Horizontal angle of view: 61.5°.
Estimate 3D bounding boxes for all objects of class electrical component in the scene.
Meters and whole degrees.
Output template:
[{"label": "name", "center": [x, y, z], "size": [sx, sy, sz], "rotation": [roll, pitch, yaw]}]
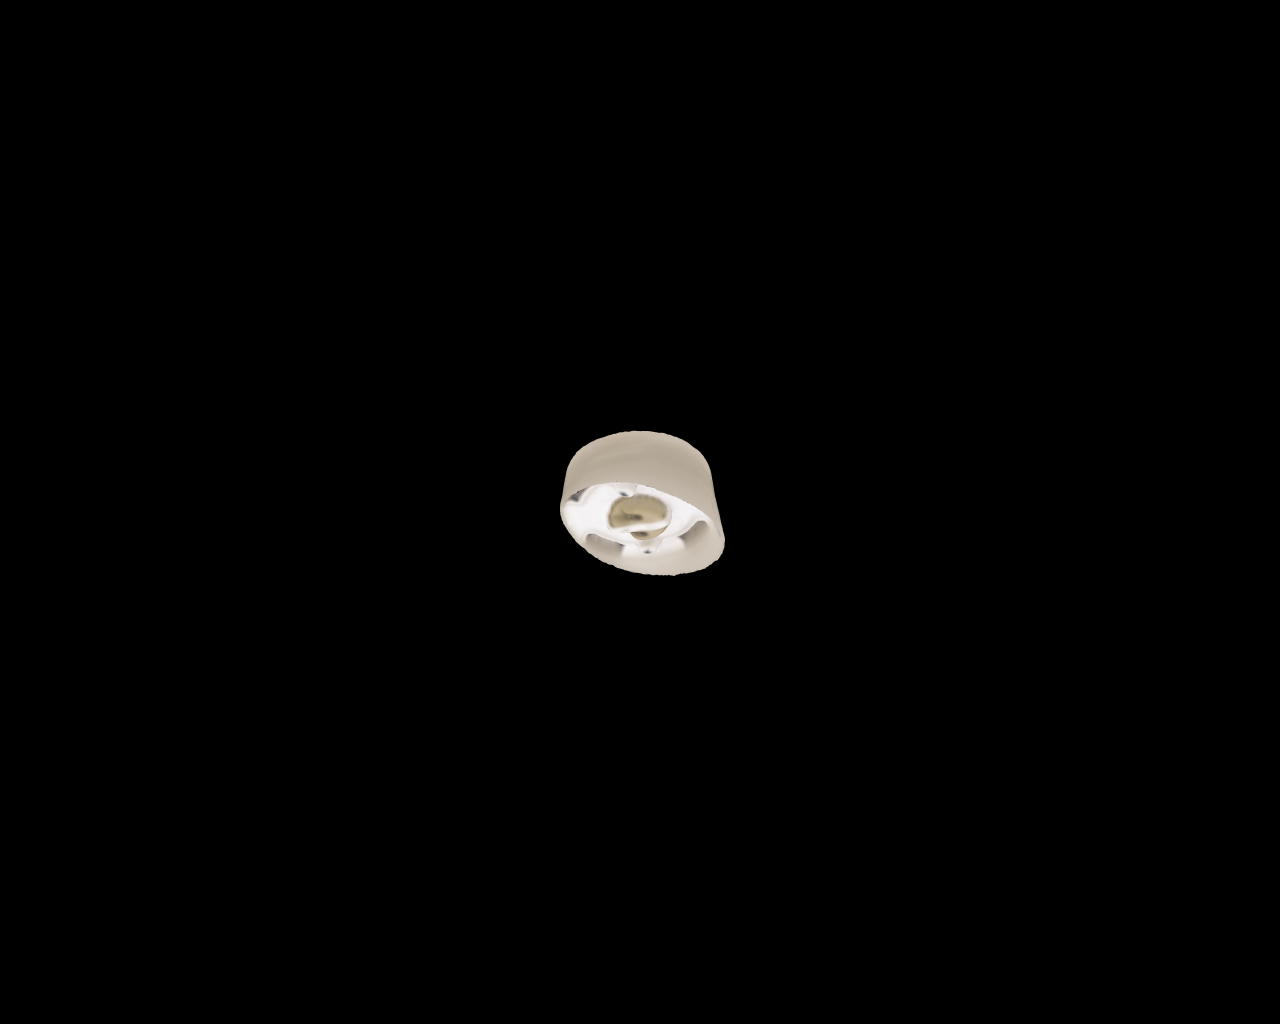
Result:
[{"label": "electrical component", "center": [0.001, -0.003, 0.650], "size": [0.099, 0.064, 0.099], "rotation": [0, -37, 0]}]
